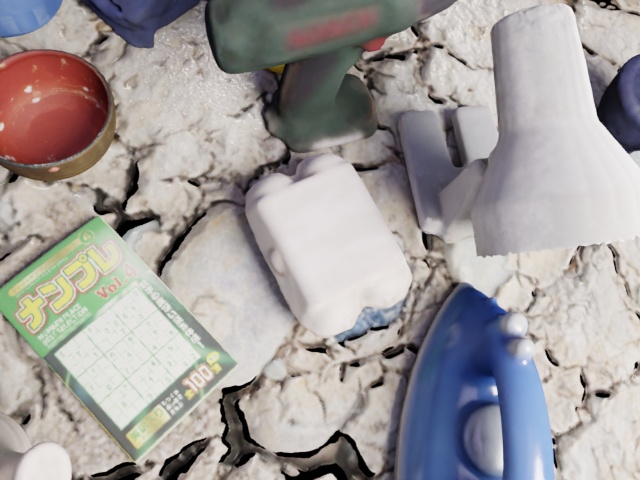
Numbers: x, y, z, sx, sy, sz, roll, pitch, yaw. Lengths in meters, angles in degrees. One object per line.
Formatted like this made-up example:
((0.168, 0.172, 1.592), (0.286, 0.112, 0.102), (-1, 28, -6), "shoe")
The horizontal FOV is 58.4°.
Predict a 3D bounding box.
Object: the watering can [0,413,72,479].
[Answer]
((-0.242, 0.143, 0.336), (0.173, 0.194, 0.101), (-23, 76, -15), "watering can")

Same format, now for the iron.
((0.128, 0.140, 0.422), (0.118, 0.141, 0.258), (6, 71, -6), "iron")

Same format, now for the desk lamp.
((0.148, -0.064, 0.456), (0.118, 0.213, 0.203), (-8, 73, -11), "desk lamp")

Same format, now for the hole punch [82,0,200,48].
((-0.176, -0.256, 0.536), (0.108, 0.091, 0.101), (42, 71, 7), "hole punch")

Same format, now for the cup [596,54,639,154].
((0.311, -0.108, 0.560), (0.092, 0.095, 0.118), (4, 71, -7), "cup")

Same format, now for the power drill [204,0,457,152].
((0.023, -0.159, 0.471), (0.230, 0.208, 0.075), (-15, 74, -13), "power drill")

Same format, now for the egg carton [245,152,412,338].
((0.004, 0.002, 0.488), (0.107, 0.069, 0.150), (-26, 77, -16), "egg carton")

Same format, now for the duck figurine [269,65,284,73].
((-0.025, -0.213, 0.547), (0.104, 0.086, 0.077), (4, 71, -7), "duck figurine")
